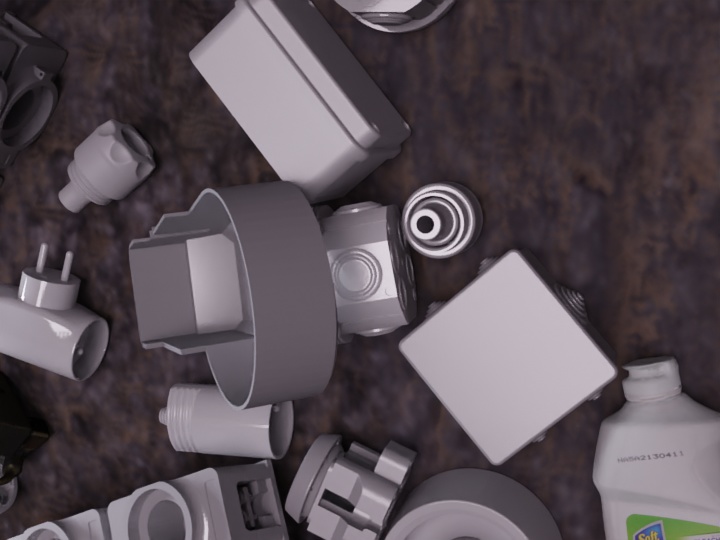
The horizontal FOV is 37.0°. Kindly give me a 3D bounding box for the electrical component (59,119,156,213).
[{"bbox_3d":[-0.162,-0.061,0.675,0.062,0.043,0.043,-38,84,18],"label":"electrical component"}]

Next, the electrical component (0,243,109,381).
[{"bbox_3d":[-0.203,0.023,0.696,0.077,0.044,0.079,18,101,14],"label":"electrical component"}]

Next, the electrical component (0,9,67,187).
[{"bbox_3d":[-0.268,-0.071,0.674,0.060,0.105,0.186,35,105,11],"label":"electrical component"}]

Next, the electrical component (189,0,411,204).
[{"bbox_3d":[-0.032,-0.100,0.613,0.057,0.078,0.113,-39,84,20],"label":"electrical component"}]

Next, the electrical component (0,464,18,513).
[{"bbox_3d":[-0.269,0.148,0.726,0.047,0.055,0.055,-31,87,21],"label":"electrical component"}]

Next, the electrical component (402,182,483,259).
[{"bbox_3d":[0.044,-0.028,0.605,0.043,0.062,0.043,2,97,17],"label":"electrical component"}]

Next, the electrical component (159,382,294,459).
[{"bbox_3d":[-0.087,0.093,0.669,0.081,0.043,0.043,1,96,17],"label":"electrical component"}]

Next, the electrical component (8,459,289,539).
[{"bbox_3d":[-0.132,0.192,0.653,0.186,0.060,0.105,-24,72,29],"label":"electrical component"}]

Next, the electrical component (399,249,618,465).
[{"bbox_3d":[0.086,0.046,0.608,0.100,0.048,0.099,-41,84,17],"label":"electrical component"}]

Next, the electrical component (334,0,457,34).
[{"bbox_3d":[0.018,-0.175,0.603,0.080,0.051,0.080,2,97,17],"label":"electrical component"}]

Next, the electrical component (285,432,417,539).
[{"bbox_3d":[-0.008,0.133,0.642,0.057,0.058,0.078,25,103,10],"label":"electrical component"}]

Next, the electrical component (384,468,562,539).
[{"bbox_3d":[0.061,0.176,0.624,0.108,0.060,0.108,2,97,17],"label":"electrical component"}]

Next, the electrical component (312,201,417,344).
[{"bbox_3d":[0.000,0.000,0.614,0.051,0.080,0.080,-10,93,12],"label":"electrical component"}]
